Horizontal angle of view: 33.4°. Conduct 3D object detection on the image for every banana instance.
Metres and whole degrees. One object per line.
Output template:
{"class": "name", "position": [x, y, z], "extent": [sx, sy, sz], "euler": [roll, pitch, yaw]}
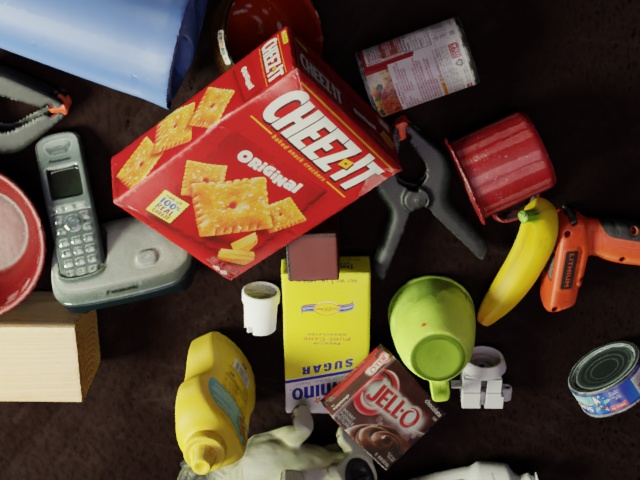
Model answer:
{"class": "banana", "position": [0.201, 0.015, 1.070], "extent": [0.069, 0.037, 0.198], "euler": [-22, 148, -20]}

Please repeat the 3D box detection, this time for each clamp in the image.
{"class": "clamp", "position": [0.090, -0.037, 1.079], "extent": [0.120, 0.039, 0.171], "euler": [-22, 107, 4]}
{"class": "clamp", "position": [-0.352, -0.118, 1.060], "extent": [0.210, 0.036, 0.165], "euler": [1, 123, -2]}

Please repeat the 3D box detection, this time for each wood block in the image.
{"class": "wood block", "position": [-0.346, 0.111, 1.128], "extent": [0.206, 0.090, 0.091], "euler": [0, 113, 2]}

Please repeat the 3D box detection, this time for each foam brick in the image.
{"class": "foam brick", "position": [-0.007, 0.001, 1.077], "extent": [0.053, 0.078, 0.051], "euler": [-2, 116, 3]}

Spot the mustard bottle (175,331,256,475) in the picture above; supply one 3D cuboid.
{"class": "mustard bottle", "position": [-0.108, 0.177, 1.092], "extent": [0.058, 0.191, 0.096], "euler": [-23, 110, 11]}

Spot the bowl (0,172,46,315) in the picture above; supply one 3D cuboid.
{"class": "bowl", "position": [-0.349, -0.003, 1.086], "extent": [0.162, 0.055, 0.162], "euler": [1, 103, 5]}

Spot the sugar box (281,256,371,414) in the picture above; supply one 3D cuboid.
{"class": "sugar box", "position": [0.007, 0.103, 1.131], "extent": [0.093, 0.048, 0.176], "euler": [-1, 115, 2]}

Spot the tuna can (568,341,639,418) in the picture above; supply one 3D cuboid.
{"class": "tuna can", "position": [0.306, 0.145, 1.123], "extent": [0.086, 0.086, 0.033], "euler": [-32, 107, 14]}

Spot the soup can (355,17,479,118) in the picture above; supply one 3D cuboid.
{"class": "soup can", "position": [0.092, -0.163, 1.009], "extent": [0.102, 0.068, 0.068], "euler": [-19, 111, 9]}

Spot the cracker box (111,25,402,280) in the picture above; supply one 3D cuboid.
{"class": "cracker box", "position": [-0.058, -0.069, 0.977], "extent": [0.214, 0.072, 0.164], "euler": [-32, 134, 21]}

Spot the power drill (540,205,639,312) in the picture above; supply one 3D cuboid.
{"class": "power drill", "position": [0.325, 0.038, 1.094], "extent": [0.187, 0.057, 0.184], "euler": [2, 109, -2]}

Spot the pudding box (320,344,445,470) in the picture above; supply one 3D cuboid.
{"class": "pudding box", "position": [0.067, 0.177, 1.130], "extent": [0.090, 0.039, 0.113], "euler": [-43, 126, -2]}

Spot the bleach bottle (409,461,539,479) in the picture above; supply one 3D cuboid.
{"class": "bleach bottle", "position": [0.128, 0.316, 1.199], "extent": [0.251, 0.068, 0.102], "euler": [-17, 72, 8]}

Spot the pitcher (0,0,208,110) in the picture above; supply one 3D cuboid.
{"class": "pitcher", "position": [-0.226, -0.223, 0.962], "extent": [0.243, 0.145, 0.149], "euler": [17, 95, -2]}

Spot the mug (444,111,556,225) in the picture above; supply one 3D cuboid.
{"class": "mug", "position": [0.181, -0.065, 1.041], "extent": [0.081, 0.093, 0.117], "euler": [-25, 126, 7]}
